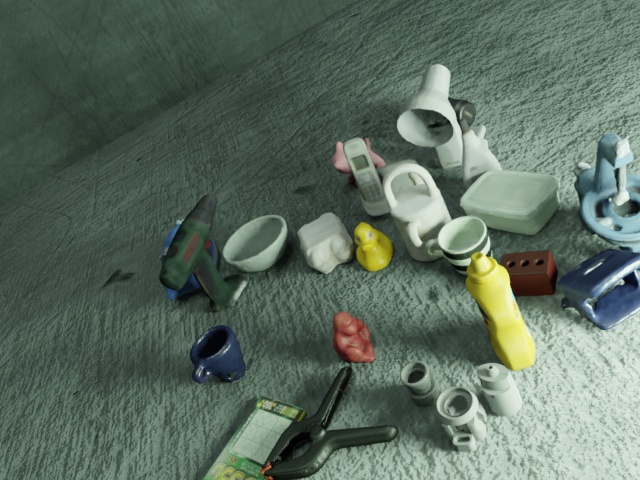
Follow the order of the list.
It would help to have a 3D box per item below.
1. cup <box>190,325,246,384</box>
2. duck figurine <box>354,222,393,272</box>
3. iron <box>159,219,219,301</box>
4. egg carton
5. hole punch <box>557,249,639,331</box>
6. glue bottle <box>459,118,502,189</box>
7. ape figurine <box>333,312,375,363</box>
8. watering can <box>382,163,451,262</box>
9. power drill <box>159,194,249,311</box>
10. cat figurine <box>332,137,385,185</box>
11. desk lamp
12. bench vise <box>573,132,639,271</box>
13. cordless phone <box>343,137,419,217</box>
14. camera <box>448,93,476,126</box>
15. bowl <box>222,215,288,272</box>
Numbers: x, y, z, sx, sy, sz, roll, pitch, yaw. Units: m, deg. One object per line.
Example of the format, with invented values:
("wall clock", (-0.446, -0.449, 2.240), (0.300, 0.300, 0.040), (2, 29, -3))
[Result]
("cup", (-0.184, 0.230, 1.058), (0.091, 0.095, 0.118), (-8, 38, 31))
("duck figurine", (0.099, 0.001, 1.154), (0.077, 0.086, 0.104), (-20, 33, 16))
("iron", (-0.333, 0.024, 1.421), (0.118, 0.142, 0.258), (-22, 33, 13))
("egg carton", (0.011, 0.004, 1.236), (0.107, 0.070, 0.150), (-30, 32, 1))
("hole punch", (0.403, 0.058, 0.822), (0.108, 0.091, 0.101), (-33, 32, -4))
("glue bottle", (0.308, -0.166, 1.133), (0.078, 0.173, 0.037), (-17, 34, 20))
("ape figurine", (0.050, 0.159, 0.968), (0.075, 0.092, 0.078), (1, 43, 40))
("watering can", (0.181, -0.066, 1.077), (0.101, 0.194, 0.172), (-26, 32, 7))
("power drill", (-0.249, 0.043, 1.262), (0.075, 0.209, 0.230), (-5, 40, 34))
("cat figurine", (0.084, -0.200, 1.415), (0.128, 0.118, 0.067), (-40, 33, -14))
("desk lamp", (0.266, -0.263, 1.262), (0.117, 0.214, 0.203), (-5, 40, 35))
("bench vise", (0.428, -0.076, 0.865), (0.121, 0.220, 0.206), (-35, 32, -6))
("cordless phone", (0.137, -0.150, 1.238), (0.147, 0.185, 0.094), (-19, 34, 17))
("camera", (0.301, -0.312, 1.410), (0.143, 0.101, 0.136), (-42, 34, -18))
("bowl", (-0.138, 0.020, 1.331), (0.167, 0.075, 0.167), (-21, 33, 15))
